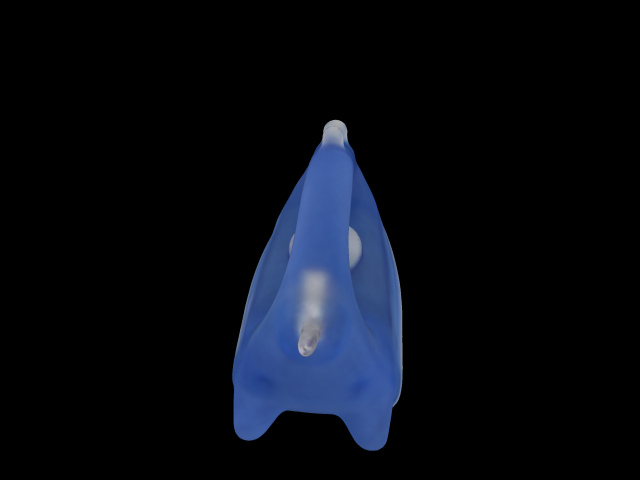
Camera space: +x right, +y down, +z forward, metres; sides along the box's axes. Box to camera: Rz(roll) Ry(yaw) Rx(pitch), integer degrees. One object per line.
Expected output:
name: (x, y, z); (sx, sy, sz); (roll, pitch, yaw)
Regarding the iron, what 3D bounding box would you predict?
iron: (0.004, 0.001, 0.400); (0.118, 0.141, 0.258); (3, 54, 3)
